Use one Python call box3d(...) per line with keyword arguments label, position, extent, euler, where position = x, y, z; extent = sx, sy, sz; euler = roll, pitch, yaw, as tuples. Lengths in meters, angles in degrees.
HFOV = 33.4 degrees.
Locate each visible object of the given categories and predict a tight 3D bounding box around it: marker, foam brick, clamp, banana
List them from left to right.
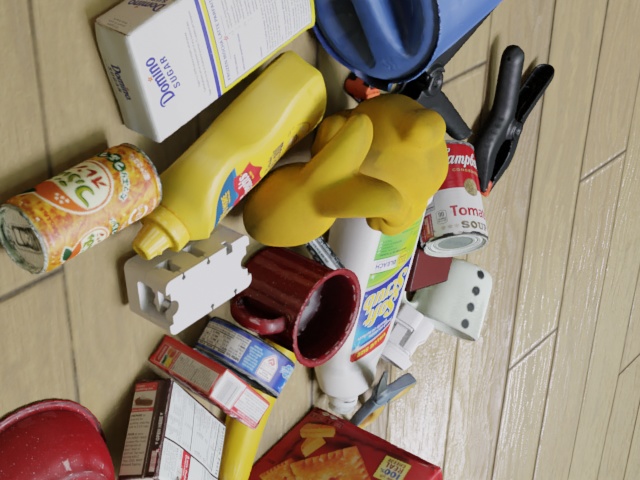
box3d(label="banana", position=(-0.055, 0.153, 1.008), extent=(0.069, 0.037, 0.198), euler=(30, 85, -54))
box3d(label="marker", position=(-0.006, 0.001, 0.967), extent=(0.020, 0.020, 0.121), euler=(-51, 124, -21))
box3d(label="foam brick", position=(0.099, 0.018, 1.124), extent=(0.078, 0.053, 0.051), euler=(-11, 119, -51))
box3d(label="clamp", position=(0.102, -0.151, 1.039), extent=(0.209, 0.036, 0.165), euler=(-27, 132, -40))
box3d(label="clamp", position=(0.204, -0.135, 1.187), extent=(0.120, 0.039, 0.171), euler=(23, 91, -55))

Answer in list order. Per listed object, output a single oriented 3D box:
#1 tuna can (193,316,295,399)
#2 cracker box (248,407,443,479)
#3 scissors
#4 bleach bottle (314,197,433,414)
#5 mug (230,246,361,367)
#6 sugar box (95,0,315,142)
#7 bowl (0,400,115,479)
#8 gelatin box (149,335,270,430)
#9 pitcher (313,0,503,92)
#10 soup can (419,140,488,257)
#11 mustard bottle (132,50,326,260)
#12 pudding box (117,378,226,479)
box3d(label="tuna can", position=(-0.065, 0.101, 0.919), extent=(0.033, 0.086, 0.086), euler=(-59, 146, -12))
box3d(label="cracker box", position=(-0.005, 0.275, 1.037), extent=(0.213, 0.164, 0.072), euler=(-39, 136, -35))
box3d(label="scissors", position=(0.078, 0.152, 1.125), extent=(0.096, 0.016, 0.202), euler=(-32, 163, -25))
box3d(label="bleach bottle", position=(0.045, 0.060, 1.068), extent=(0.102, 0.068, 0.251), euler=(-19, 127, -44))
box3d(label="mug", position=(-0.030, 0.058, 0.943), extent=(0.117, 0.082, 0.093), euler=(-19, 125, -48))
box3d(label="sugar box", position=(-0.079, -0.158, 0.778), extent=(0.176, 0.048, 0.093), euler=(-40, 140, -29))
box3d(label="bowl", position=(-0.210, 0.206, 0.811), extent=(0.161, 0.055, 0.162), euler=(-31, 132, -41))
box3d(label="gelatin box", position=(-0.092, 0.122, 0.905), extent=(0.030, 0.073, 0.089), euler=(-57, 146, -12))
box3d(label="pitcher", position=(0.107, -0.249, 0.907), extent=(0.145, 0.149, 0.242), euler=(53, 51, -4))
box3d(label="soup can", position=(0.129, -0.041, 1.075), extent=(0.068, 0.069, 0.102), euler=(26, 53, -56))
box3d(label="mustard bottle", position=(-0.074, -0.057, 0.822), extent=(0.191, 0.058, 0.096), euler=(-48, 174, -23))
box3d(label="pudding box", position=(-0.122, 0.179, 0.899), extent=(0.113, 0.039, 0.090), euler=(58, 31, -53))
